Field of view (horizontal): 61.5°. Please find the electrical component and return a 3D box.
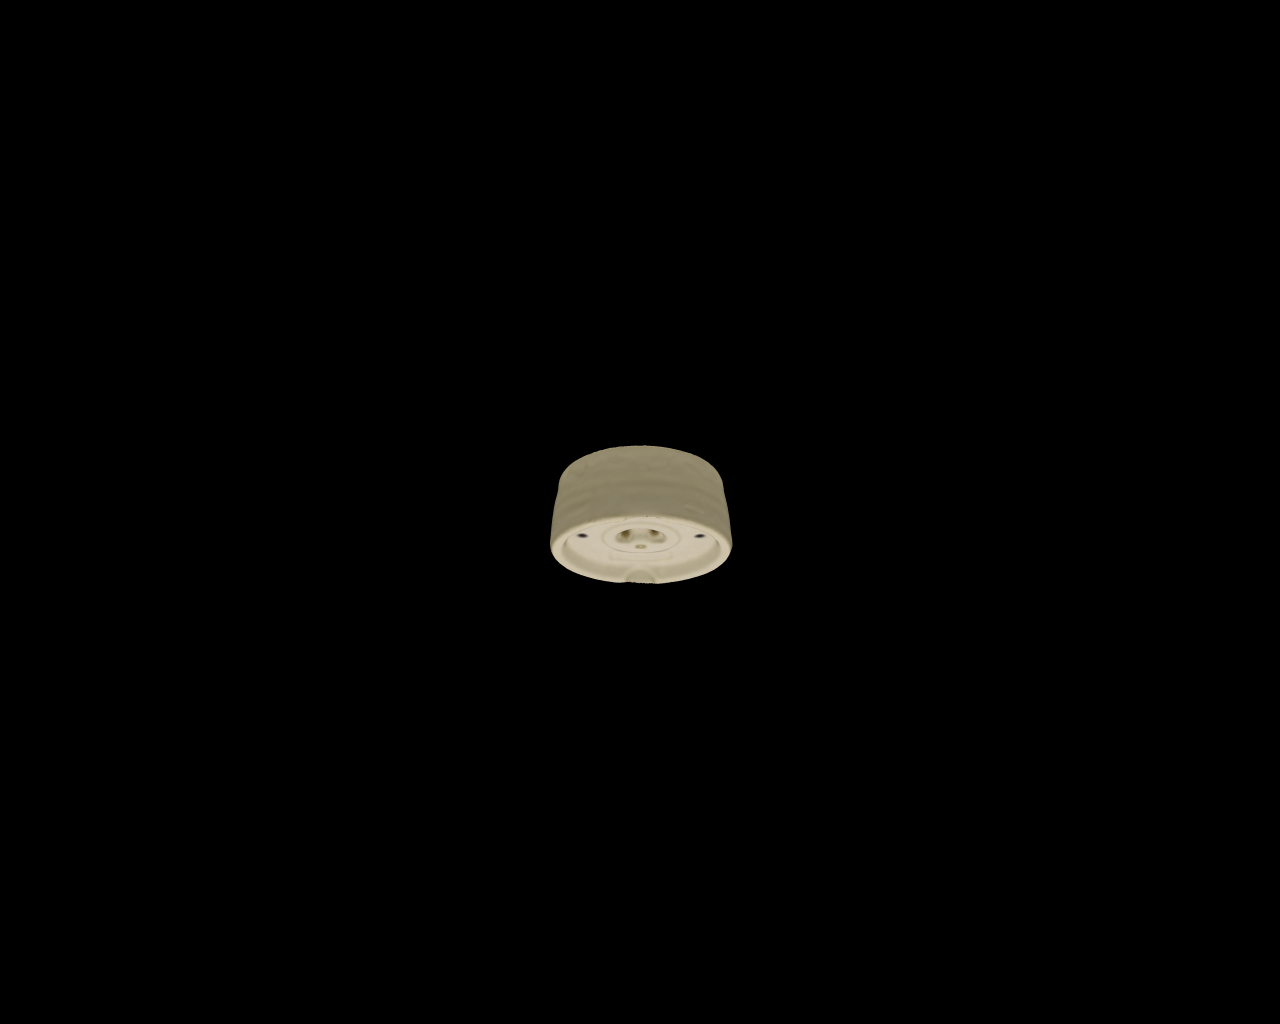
[{"bbox_3d":[0.001,-0.003,0.650,0.108,0.060,0.108,0,-24,0],"label":"electrical component"}]
